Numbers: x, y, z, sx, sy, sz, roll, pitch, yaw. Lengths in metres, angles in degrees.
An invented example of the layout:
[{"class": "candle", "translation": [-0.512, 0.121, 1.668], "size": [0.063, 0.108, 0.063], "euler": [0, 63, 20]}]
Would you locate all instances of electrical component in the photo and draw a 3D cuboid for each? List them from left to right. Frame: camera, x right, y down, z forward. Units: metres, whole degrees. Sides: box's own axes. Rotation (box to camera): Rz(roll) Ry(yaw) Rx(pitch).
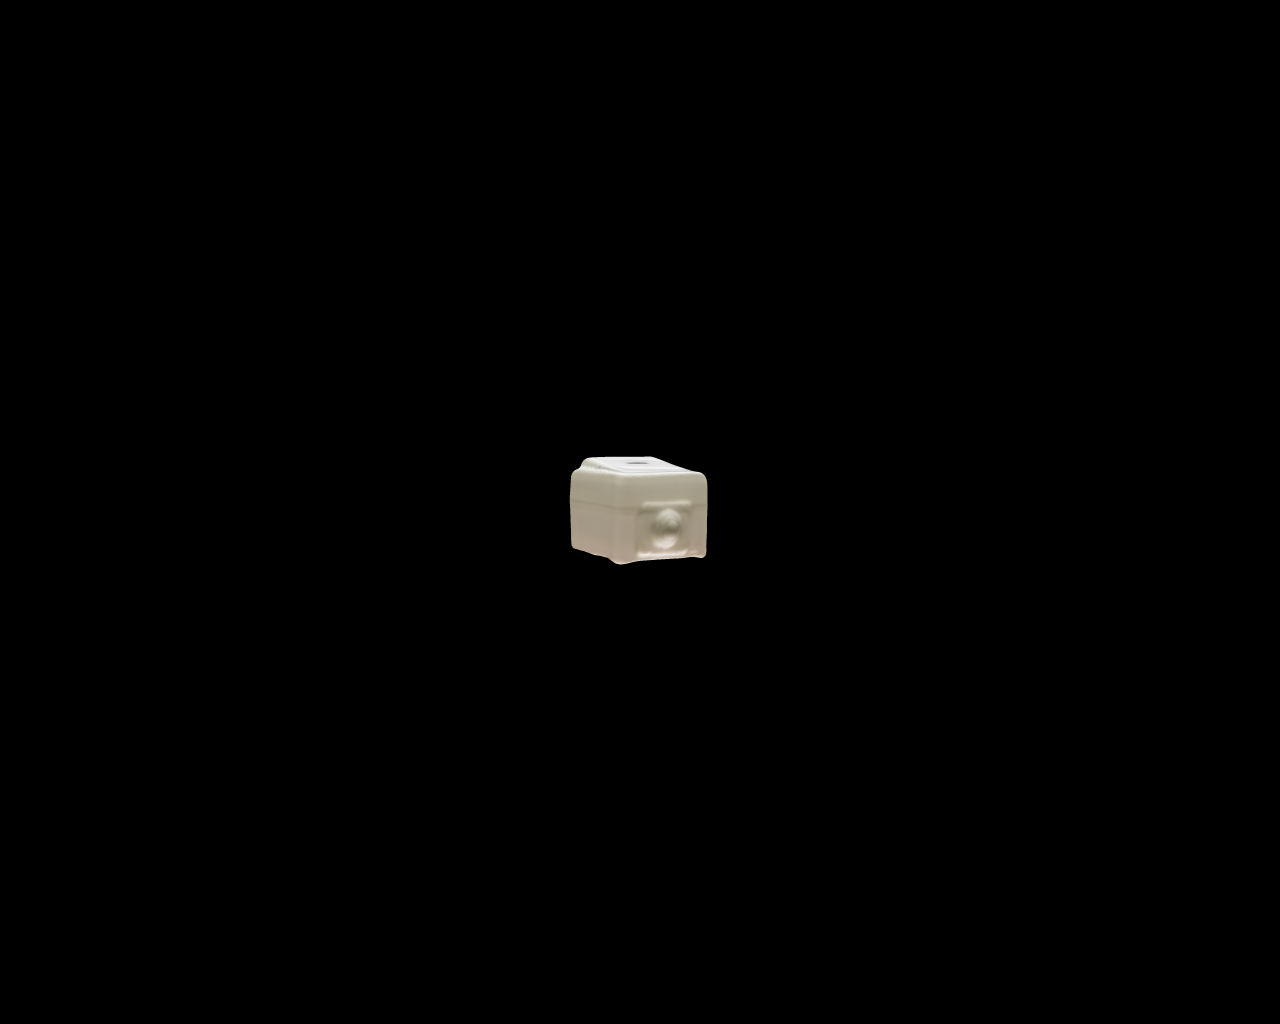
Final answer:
[{"class": "electrical component", "translation": [0.001, -0.003, 0.650], "size": [0.062, 0.061, 0.096], "euler": [-2, 5, -24]}]
